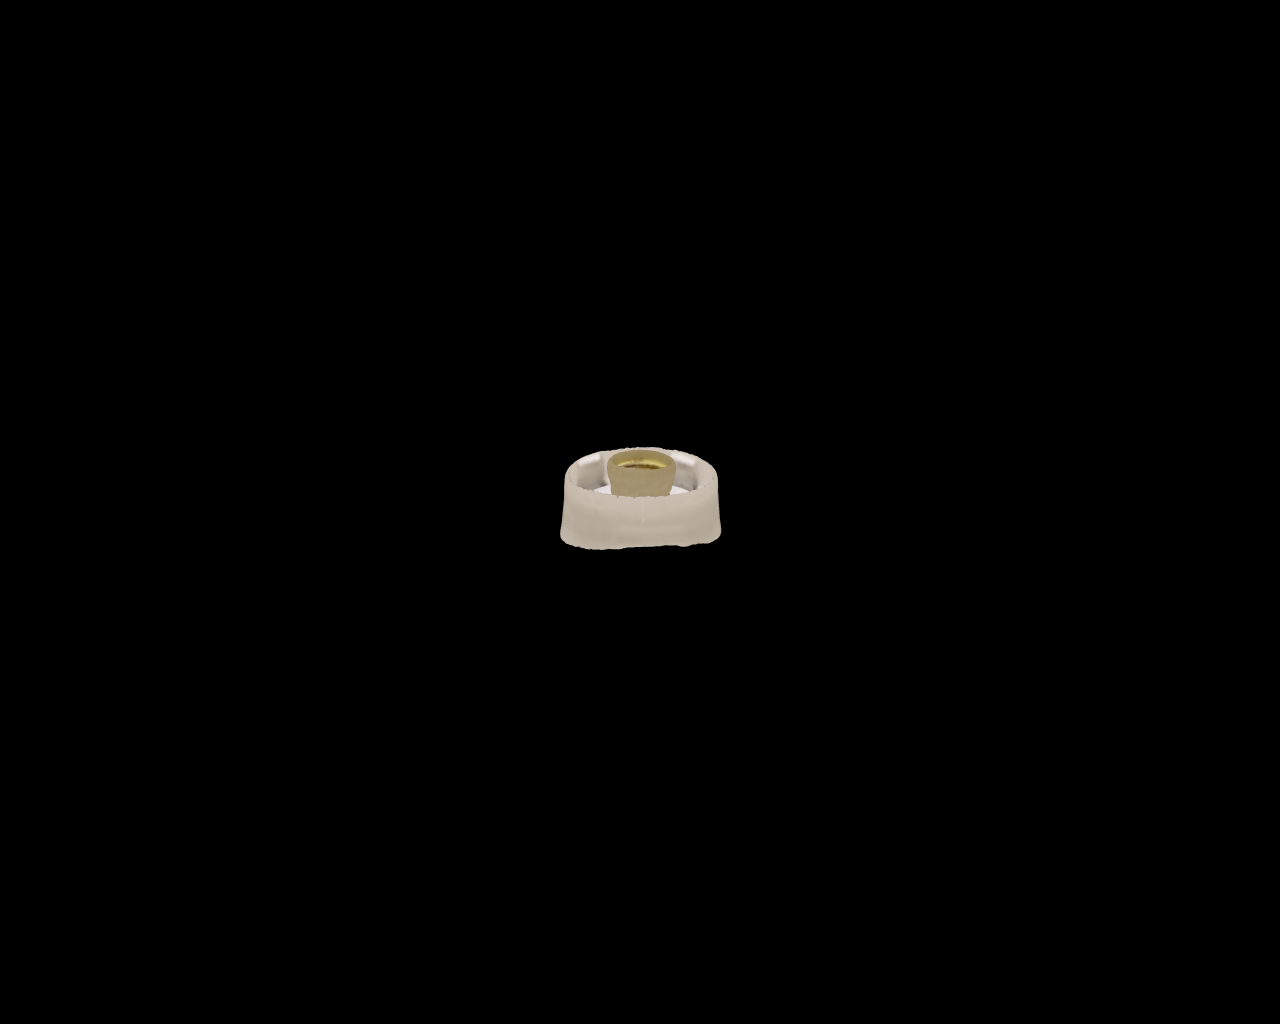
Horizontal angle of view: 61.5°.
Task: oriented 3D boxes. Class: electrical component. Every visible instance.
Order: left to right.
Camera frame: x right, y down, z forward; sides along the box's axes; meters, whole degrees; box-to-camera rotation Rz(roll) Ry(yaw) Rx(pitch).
[{"bbox_3d":[0.001,-0.003,0.650,0.099,0.064,0.099,0,22,0],"label":"electrical component"}]
